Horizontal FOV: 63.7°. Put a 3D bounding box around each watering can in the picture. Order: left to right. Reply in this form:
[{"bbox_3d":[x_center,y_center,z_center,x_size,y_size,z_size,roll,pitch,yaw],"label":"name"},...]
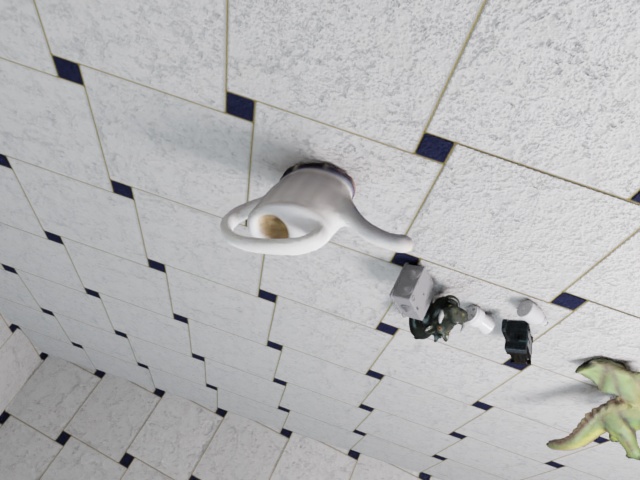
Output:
[{"bbox_3d":[0.003,-0.043,0.864,0.347,0.229,0.102,3,125,23],"label":"watering can"}]

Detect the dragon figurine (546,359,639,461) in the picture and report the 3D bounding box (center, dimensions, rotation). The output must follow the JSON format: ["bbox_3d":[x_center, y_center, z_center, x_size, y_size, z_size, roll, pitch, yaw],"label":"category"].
[{"bbox_3d":[0.677,0.373,1.180,0.406,0.124,0.242,-23,95,35],"label":"dragon figurine"}]
